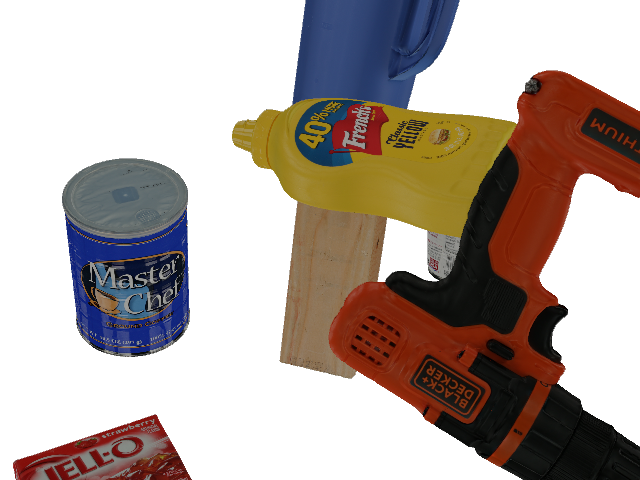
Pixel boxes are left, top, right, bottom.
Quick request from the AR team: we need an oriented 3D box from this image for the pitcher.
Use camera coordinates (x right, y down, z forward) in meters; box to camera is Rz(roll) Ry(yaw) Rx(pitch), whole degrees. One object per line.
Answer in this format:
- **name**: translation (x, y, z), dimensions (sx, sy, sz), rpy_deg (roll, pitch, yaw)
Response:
- **pitcher**: translation (0.050, -0.207, 1.000), dimensions (0.145, 0.243, 0.149), rpy_deg (11, 17, 2)

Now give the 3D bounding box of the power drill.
- **power drill**: translation (0.121, 0.026, 0.529), dimensions (0.184, 0.188, 0.057), rpy_deg (31, 9, 5)

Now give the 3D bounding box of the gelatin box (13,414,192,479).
- **gelatin box**: translation (-0.122, 0.140, 0.604), dimensions (0.089, 0.030, 0.073), rpy_deg (-15, 28, -20)

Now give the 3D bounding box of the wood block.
- **wood block**: translation (0.017, 0.038, 1.201), dimensions (0.090, 0.206, 0.090), rpy_deg (12, 25, 10)

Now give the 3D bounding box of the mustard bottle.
- **mustard bottle**: translation (0.029, -0.056, 0.712), dimensions (0.192, 0.058, 0.096), rpy_deg (12, 44, 22)

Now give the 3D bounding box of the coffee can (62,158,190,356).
- **coffee can**: translation (-0.165, 0.015, 0.920), dimensions (0.103, 0.140, 0.103), rpy_deg (3, 39, -2)

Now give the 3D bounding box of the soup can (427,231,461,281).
- **soup can**: translation (0.131, -0.018, 0.961), dimensions (0.068, 0.102, 0.068), rpy_deg (-1, 24, 0)
